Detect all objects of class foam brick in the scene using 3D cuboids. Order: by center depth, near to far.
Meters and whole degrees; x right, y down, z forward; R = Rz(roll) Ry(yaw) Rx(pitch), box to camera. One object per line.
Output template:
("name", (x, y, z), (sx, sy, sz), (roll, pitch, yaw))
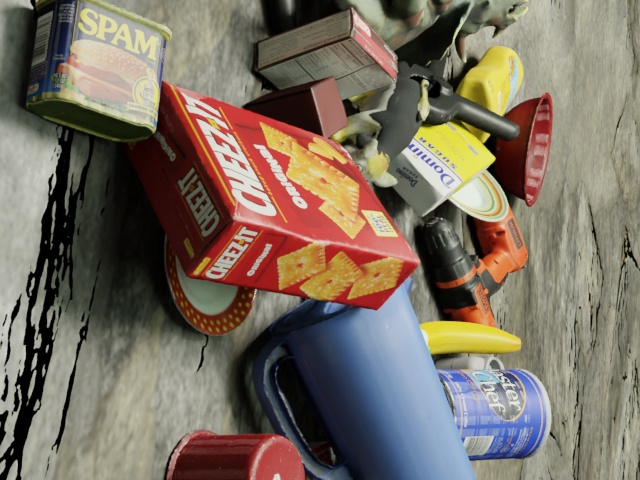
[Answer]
("foam brick", (-0.022, -0.119, 1.017), (0.052, 0.078, 0.051), (-37, 113, -54))

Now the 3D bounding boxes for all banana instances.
("banana", (0.155, 0.120, 1.246), (0.197, 0.070, 0.037), (1, 113, -47))

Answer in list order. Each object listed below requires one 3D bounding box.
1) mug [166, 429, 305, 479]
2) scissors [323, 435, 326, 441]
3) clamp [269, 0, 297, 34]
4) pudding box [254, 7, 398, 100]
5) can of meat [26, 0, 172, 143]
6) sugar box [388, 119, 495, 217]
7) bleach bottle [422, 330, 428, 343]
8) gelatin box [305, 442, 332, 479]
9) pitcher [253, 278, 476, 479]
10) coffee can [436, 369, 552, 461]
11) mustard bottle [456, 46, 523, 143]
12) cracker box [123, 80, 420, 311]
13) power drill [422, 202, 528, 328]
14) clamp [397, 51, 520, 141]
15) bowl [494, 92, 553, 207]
("mug", (-0.060, 0.199, 0.883), (0.117, 0.082, 0.093), (-17, 97, -58))
("scissors", (0.003, 0.102, 1.063), (0.096, 0.016, 0.201), (47, 46, -47))
("clamp", (-0.035, -0.298, 1.073), (0.120, 0.039, 0.171), (-56, 137, -55))
("pudding box", (0.006, -0.173, 1.038), (0.090, 0.114, 0.039), (37, 46, -49))
("can of meat", (-0.166, -0.127, 0.798), (0.101, 0.058, 0.084), (17, 72, -41))
("sugar box", (0.135, -0.096, 1.257), (0.093, 0.048, 0.176), (47, 31, 6))
("bleach bottle", (0.071, 0.216, 1.101), (0.102, 0.068, 0.251), (23, 67, -64))
("gelatin box", (-0.018, 0.233, 0.989), (0.089, 0.030, 0.073), (-9, 90, -59))
("pitcher", (0.050, 0.163, 0.992), (0.243, 0.149, 0.145), (66, 15, -7))
("coffee can", (0.170, 0.194, 1.183), (0.140, 0.103, 0.103), (4, 79, -32))
("mustard bottle", (0.237, -0.212, 1.461), (0.191, 0.058, 0.096), (-49, 143, -51))
("cracker box", (-0.038, -0.034, 0.873), (0.213, 0.072, 0.164), (14, 35, -45))
("power drill", (0.197, 0.021, 1.356), (0.187, 0.057, 0.184), (-48, 123, -49))
("clamp", (0.136, -0.185, 1.289), (0.209, 0.036, 0.165), (-3, 51, -45))
("bowl", (0.282, -0.130, 1.497), (0.162, 0.055, 0.162), (10, 90, -70))
